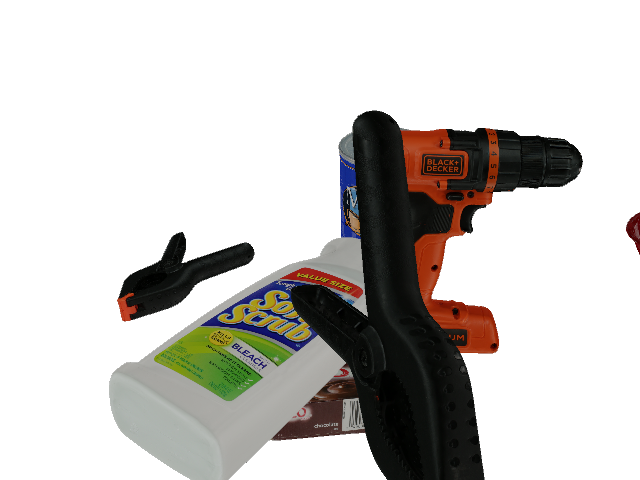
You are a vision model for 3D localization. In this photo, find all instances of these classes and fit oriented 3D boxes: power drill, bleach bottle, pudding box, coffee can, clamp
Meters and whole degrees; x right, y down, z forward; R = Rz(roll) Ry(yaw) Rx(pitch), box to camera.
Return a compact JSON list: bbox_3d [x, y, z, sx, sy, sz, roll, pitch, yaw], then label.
[{"bbox_3d":[0.119,-0.002,0.892,0.184,0.188,0.057,2,14,-1],"label":"power drill"},{"bbox_3d":[-0.027,0.063,0.762,0.103,0.068,0.250,27,45,25],"label":"bleach bottle"},{"bbox_3d":[-0.002,0.141,0.957,0.113,0.039,0.090,-1,15,-17],"label":"pudding box"},{"bbox_3d":[0.073,-0.046,1.224,0.103,0.140,0.103,-1,29,1],"label":"coffee can"},{"bbox_3d":[0.038,0.049,0.549,0.036,0.165,0.210,-6,47,-21],"label":"clamp"},{"bbox_3d":[-0.156,0.039,1.203,0.120,0.039,0.171,-2,28,30],"label":"clamp"}]

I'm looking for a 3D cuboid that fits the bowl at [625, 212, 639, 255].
[{"bbox_3d":[0.403,0.013,1.119,0.162,0.055,0.162,-3,23,1],"label":"bowl"}]
